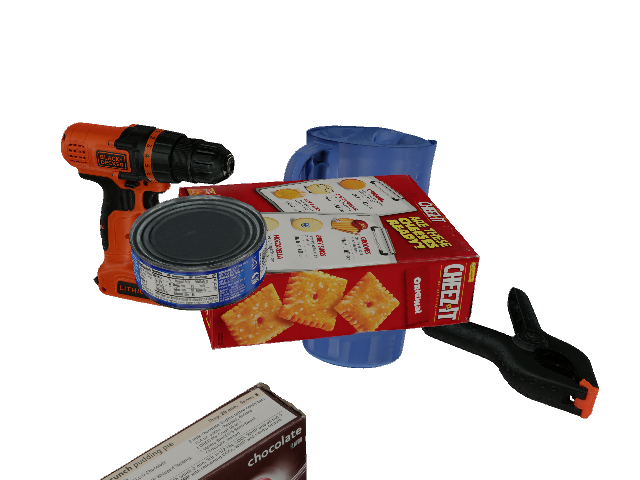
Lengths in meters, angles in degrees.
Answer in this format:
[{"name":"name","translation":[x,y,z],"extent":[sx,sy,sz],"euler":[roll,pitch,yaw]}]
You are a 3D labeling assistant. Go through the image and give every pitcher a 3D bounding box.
[{"name":"pitcher","translation":[0.035,0.005,1.105],"extent":[0.149,0.243,0.145],"euler":[5,13,1]}]

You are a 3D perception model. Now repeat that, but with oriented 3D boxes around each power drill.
[{"name":"power drill","translation":[-0.169,-0.026,1.083],"extent":[0.185,0.188,0.057],"euler":[10,29,20]}]

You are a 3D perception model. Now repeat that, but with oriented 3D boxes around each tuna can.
[{"name":"tuna can","translation":[-0.076,0.007,0.671],"extent":[0.086,0.034,0.086],"euler":[-1,33,0]}]

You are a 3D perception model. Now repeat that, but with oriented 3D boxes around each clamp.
[{"name":"clamp","translation":[0.185,0.094,0.946],"extent":[0.120,0.039,0.172],"euler":[-23,43,-34]}]

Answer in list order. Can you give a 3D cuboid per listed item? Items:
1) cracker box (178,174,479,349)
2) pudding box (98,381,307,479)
[{"name":"cracker box","translation":[-0.001,0.013,0.883],"extent":[0.213,0.072,0.164],"euler":[-4,28,-16]},{"name":"pudding box","translation":[-0.058,0.132,0.505],"extent":[0.113,0.090,0.039],"euler":[-30,46,-34]}]
